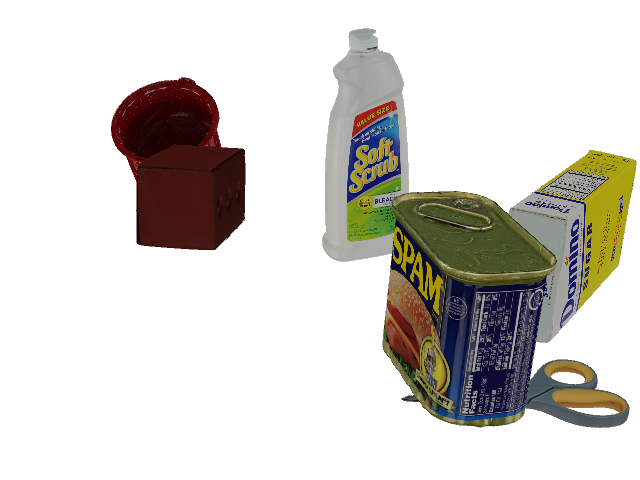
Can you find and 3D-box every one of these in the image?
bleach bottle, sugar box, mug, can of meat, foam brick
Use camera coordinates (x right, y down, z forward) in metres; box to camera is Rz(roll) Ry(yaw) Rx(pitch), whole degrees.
[{"bbox_3d":[0.046,-0.106,1.183,0.102,0.251,0.068,-10,24,-12],"label":"bleach bottle"},{"bbox_3d":[0.182,0.000,0.777,0.048,0.093,0.176,13,24,25],"label":"sugar box"},{"bbox_3d":[-0.127,-0.090,0.944,0.093,0.117,0.081,3,-33,8],"label":"mug"},{"bbox_3d":[0.069,0.032,0.532,0.057,0.084,0.102,-3,24,-15],"label":"can of meat"},{"bbox_3d":[-0.083,-0.030,0.696,0.051,0.053,0.078,5,17,10],"label":"foam brick"}]

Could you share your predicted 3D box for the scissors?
[{"bbox_3d":[0.171,0.129,0.945,0.201,0.016,0.096,9,27,-1],"label":"scissors"}]
